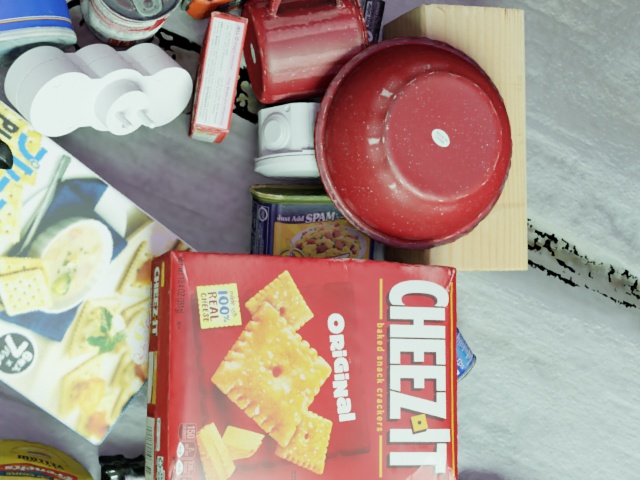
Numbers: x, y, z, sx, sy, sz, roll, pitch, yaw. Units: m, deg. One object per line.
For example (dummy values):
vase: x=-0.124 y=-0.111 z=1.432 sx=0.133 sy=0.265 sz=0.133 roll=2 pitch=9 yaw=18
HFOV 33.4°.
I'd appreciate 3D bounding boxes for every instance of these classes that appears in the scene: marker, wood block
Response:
marker: x=0.037 y=-0.154 z=0.881 sx=0.020 sy=0.020 sz=0.121 roll=11 pitch=86 yaw=-17
wood block: x=0.108 y=-0.078 z=0.866 sx=0.090 sy=0.090 sz=0.206 roll=0 pitch=90 yaw=-18

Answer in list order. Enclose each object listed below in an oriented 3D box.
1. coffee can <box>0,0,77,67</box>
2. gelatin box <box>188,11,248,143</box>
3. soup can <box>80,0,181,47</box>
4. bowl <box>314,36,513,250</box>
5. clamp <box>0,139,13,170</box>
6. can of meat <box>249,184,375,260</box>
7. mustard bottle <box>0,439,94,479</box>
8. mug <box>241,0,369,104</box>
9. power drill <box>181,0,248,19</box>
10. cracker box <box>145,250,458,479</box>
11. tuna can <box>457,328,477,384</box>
coffee can: x=-0.238 y=-0.199 z=0.753 sx=0.102 sy=0.103 sz=0.140 roll=-13 pitch=93 yaw=-17
gelatin box: x=-0.080 y=-0.123 z=0.816 sx=0.030 sy=0.073 sz=0.089 roll=9 pitch=88 yaw=-10
soup can: x=-0.139 y=-0.183 z=0.783 sx=0.068 sy=0.102 sz=0.068 roll=0 pitch=89 yaw=-17
bowl: x=0.080 y=-0.073 z=0.780 sx=0.162 sy=0.055 sz=0.162 roll=0 pitch=90 yaw=-17
clamp: x=-0.280 y=-0.063 z=0.721 sx=0.120 sy=0.039 sz=0.172 roll=-35 pitch=61 yaw=-5
can of meat: x=-0.005 y=0.001 z=0.841 sx=0.102 sy=0.057 sz=0.084 roll=0 pitch=102 yaw=-16
mustard bottle: x=-0.194 y=0.179 z=0.718 sx=0.096 sy=0.192 sz=0.058 roll=20 pitch=84 yaw=-16
mug: x=-0.013 y=-0.158 z=0.820 sx=0.081 sy=0.117 sz=0.093 roll=-11 pitch=59 yaw=-12
power drill: x=-0.071 y=-0.280 z=0.830 sx=0.184 sy=0.057 sz=0.187 roll=-22 pitch=93 yaw=-12
cracker box: x=-0.010 y=0.095 z=0.745 sx=0.213 sy=0.072 sz=0.164 roll=4 pitch=82 yaw=-20
tuna can: x=0.080 y=0.102 z=0.858 sx=0.086 sy=0.086 sz=0.034 roll=-34 pitch=98 yaw=-15
